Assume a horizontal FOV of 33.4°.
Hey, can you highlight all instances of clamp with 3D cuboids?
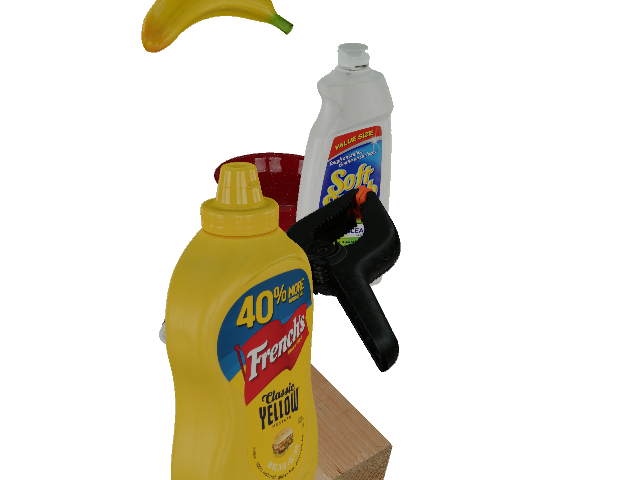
[{"bbox_3d":[-0.007,0.024,0.796,0.165,0.036,0.209,0,33,16],"label":"clamp"}]

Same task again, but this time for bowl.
[{"bbox_3d":[-0.050,-0.053,1.299,0.162,0.055,0.162,4,26,-2],"label":"bowl"}]

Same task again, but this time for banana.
[{"bbox_3d":[-0.105,-0.218,1.006,0.070,0.037,0.197,46,39,19],"label":"banana"}]

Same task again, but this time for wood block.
[{"bbox_3d":[-0.029,0.197,1.151,0.090,0.090,0.206,-23,50,-33],"label":"wood block"}]

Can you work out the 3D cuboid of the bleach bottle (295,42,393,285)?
[{"bbox_3d":[0.021,-0.074,1.086,0.102,0.251,0.068,-3,26,-9],"label":"bleach bottle"}]

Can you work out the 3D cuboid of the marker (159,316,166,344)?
[{"bbox_3d":[-0.134,0.064,1.022,0.020,0.020,0.121,0,22,3],"label":"marker"}]

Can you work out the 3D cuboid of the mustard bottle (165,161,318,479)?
[{"bbox_3d":[-0.041,0.053,0.575,0.058,0.192,0.096,11,20,37],"label":"mustard bottle"}]
